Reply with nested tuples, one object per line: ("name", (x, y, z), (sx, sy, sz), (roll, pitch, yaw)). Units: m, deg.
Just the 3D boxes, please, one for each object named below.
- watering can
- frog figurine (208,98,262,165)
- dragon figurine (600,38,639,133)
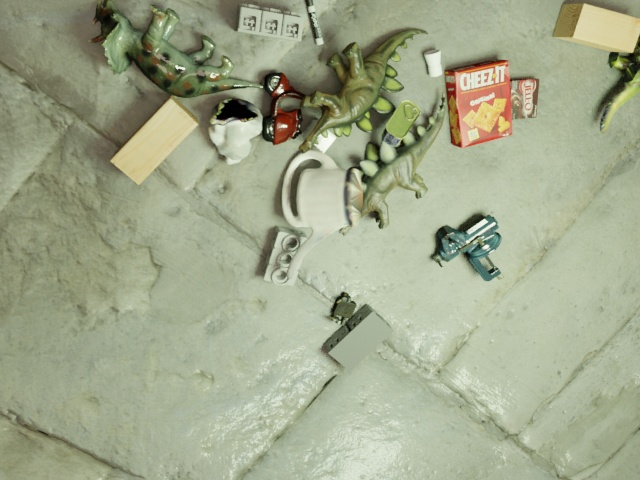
("watering can", (0.004, -0.068, 1.361), (0.224, 0.104, 0.348), (0, 87, 19))
("frog figurine", (-0.211, -0.273, 1.304), (0.138, 0.125, 0.156), (-22, 150, -14))
("dragon figurine", (0.968, -0.499, 1.516), (0.242, 0.124, 0.405), (6, 109, -25))
